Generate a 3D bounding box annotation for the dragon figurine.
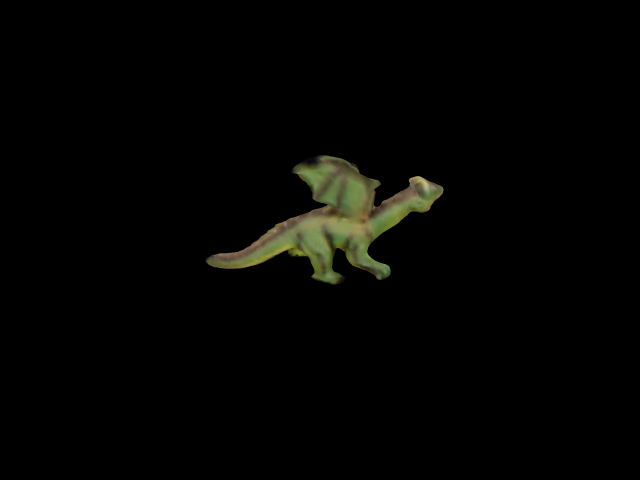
[{"bbox_3d":[0.003,-0.043,0.850,0.410,0.237,0.125,-4,41,-4],"label":"dragon figurine"}]
